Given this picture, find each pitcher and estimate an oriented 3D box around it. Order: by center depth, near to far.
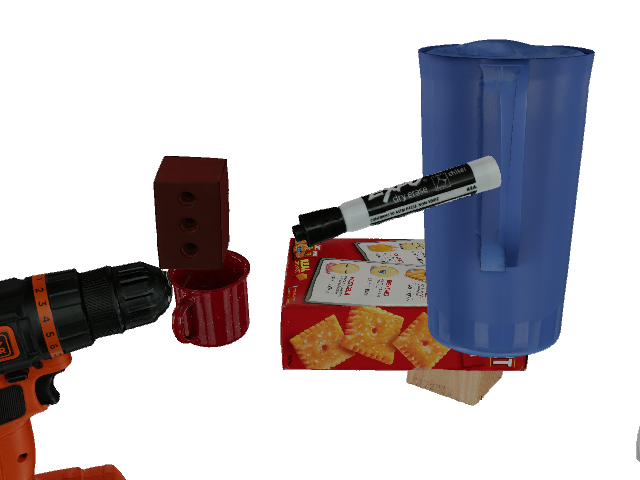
[{"bbox_3d":[0.139,-0.033,0.837,0.149,0.243,0.145,-10,18,-34],"label":"pitcher"}]

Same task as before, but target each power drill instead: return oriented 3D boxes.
[{"bbox_3d":[-0.174,0.109,0.692,0.184,0.188,0.057,-12,26,-8],"label":"power drill"}]

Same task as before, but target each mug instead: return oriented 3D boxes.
[{"bbox_3d":[-0.129,0.073,1.204,0.093,0.081,0.117,12,33,23],"label":"mug"}]

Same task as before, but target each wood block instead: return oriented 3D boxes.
[{"bbox_3d":[0.166,0.068,1.214,0.090,0.206,0.090,17,25,26],"label":"wood block"}]

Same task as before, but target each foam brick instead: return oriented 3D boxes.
[{"bbox_3d":[-0.102,-0.022,0.853,0.053,0.078,0.051,1,26,3],"label":"foam brick"}]

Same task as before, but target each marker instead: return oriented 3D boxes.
[{"bbox_3d":[0.042,-0.022,0.600,0.121,0.020,0.020,-18,2,-7],"label":"marker"}]

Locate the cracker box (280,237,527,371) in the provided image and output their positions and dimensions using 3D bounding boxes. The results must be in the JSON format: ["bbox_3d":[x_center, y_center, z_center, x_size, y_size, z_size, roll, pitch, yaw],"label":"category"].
[{"bbox_3d":[0.073,0.057,0.984,0.213,0.072,0.164,1,21,1],"label":"cracker box"}]

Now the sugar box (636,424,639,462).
[{"bbox_3d":[0.300,0.148,0.718,0.048,0.093,0.176,-15,30,-37],"label":"sugar box"}]
